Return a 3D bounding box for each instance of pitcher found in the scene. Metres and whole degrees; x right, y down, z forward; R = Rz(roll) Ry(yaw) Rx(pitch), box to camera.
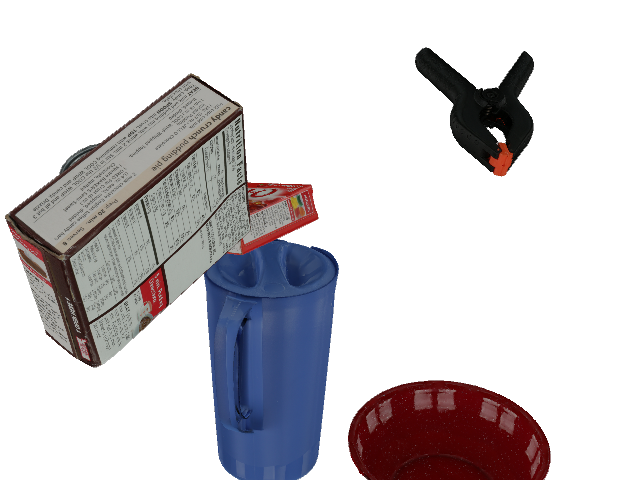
[{"bbox_3d":[-0.057,0.131,1.088,0.149,0.243,0.145,-10,28,-23],"label":"pitcher"}]

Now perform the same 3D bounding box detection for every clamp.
[{"bbox_3d":[0.150,-0.132,1.030,0.120,0.039,0.171,3,44,3],"label":"clamp"}]

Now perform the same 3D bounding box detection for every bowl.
[{"bbox_3d":[0.102,0.183,0.868,0.162,0.055,0.162,1,30,-1],"label":"bowl"}]

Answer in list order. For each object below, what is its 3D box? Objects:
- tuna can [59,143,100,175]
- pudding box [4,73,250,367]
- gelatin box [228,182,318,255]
[{"bbox_3d":[-0.184,-0.046,0.935,0.086,0.086,0.034,0,-42,-3],"label":"tuna can"},{"bbox_3d":[-0.081,-0.008,0.485,0.039,0.113,0.090,31,-32,22],"label":"pudding box"},{"bbox_3d":[-0.058,-0.018,0.767,0.073,0.030,0.089,-25,20,-36],"label":"gelatin box"}]
